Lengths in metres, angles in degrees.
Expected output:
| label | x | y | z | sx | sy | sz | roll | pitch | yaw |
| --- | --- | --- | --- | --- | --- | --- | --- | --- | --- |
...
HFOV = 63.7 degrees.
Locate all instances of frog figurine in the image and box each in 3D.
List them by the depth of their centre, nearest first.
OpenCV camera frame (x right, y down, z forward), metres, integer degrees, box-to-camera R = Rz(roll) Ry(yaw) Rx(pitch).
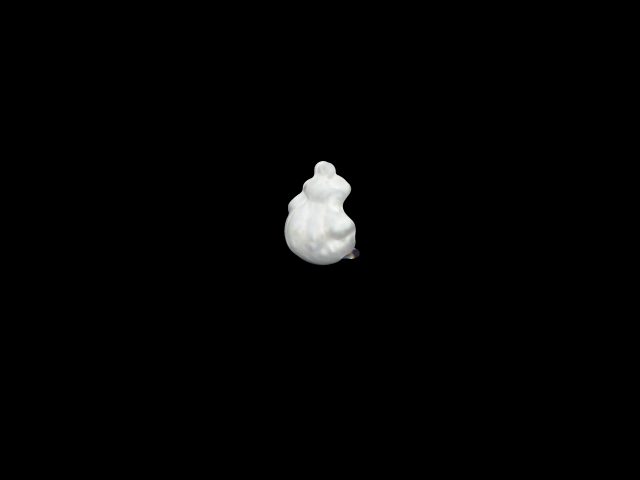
| label | x | y | z | sx | sy | sz | roll | pitch | yaw |
| --- | --- | --- | --- | --- | --- | --- | --- | --- | --- |
| frog figurine | 0.003 | -0.043 | 0.850 | 0.124 | 0.156 | 0.139 | -21 | 42 | -26 |
